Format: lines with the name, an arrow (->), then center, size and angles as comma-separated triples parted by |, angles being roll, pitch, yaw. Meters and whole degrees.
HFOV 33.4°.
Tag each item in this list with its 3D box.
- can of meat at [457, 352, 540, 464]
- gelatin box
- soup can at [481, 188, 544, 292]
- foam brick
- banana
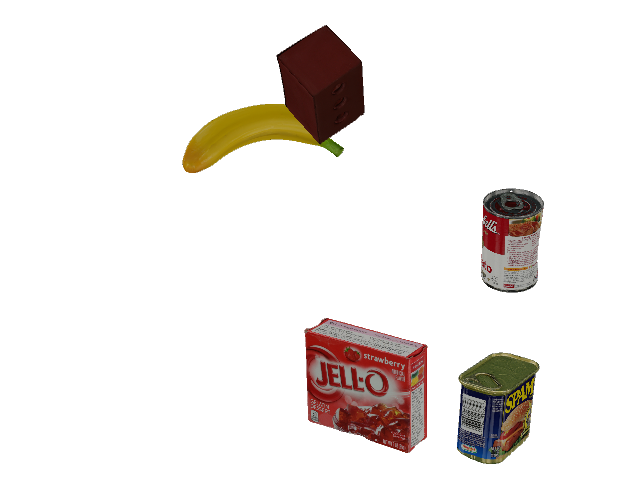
can of meat -> 0.184, 0.175, 1.115 | 0.058, 0.084, 0.101 | 13, 20, 32
gelatin box -> 0.031, 0.101, 0.751 | 0.089, 0.073, 0.030 | 12, 24, 34
soup can -> 0.220, 0.000, 1.229 | 0.068, 0.102, 0.068 | -2, 30, 1
foam brick -> 0.002, -0.131, 0.901 | 0.053, 0.051, 0.078 | -35, -23, -11
banana -> -0.065, -0.109, 1.097 | 0.197, 0.037, 0.070 | -11, 50, -36
